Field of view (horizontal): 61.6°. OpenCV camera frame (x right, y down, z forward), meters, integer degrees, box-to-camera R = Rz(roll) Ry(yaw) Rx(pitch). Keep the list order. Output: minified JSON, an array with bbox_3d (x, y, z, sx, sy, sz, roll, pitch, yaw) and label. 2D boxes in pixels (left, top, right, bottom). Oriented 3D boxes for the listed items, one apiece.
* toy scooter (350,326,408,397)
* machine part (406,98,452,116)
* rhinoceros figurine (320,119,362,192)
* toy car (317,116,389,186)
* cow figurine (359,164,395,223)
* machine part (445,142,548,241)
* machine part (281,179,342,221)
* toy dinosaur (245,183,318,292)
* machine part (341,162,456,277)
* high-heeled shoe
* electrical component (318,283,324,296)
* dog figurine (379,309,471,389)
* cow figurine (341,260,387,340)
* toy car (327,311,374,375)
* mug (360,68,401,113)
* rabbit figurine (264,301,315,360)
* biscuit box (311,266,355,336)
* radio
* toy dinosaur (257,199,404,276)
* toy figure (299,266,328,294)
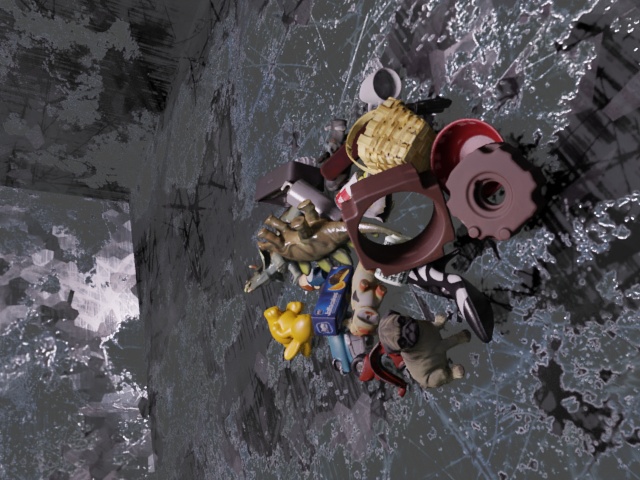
[{"bbox_3d":[0.162,0.264,1.187,0.135,0.075,0.184,43,108,24],"label":"toy scooter"},{"bbox_3d":[0.229,-0.294,1.203,0.139,0.084,0.039,14,122,66],"label":"machine part"},{"bbox_3d":[0.051,-0.224,1.430,0.073,0.112,0.190,25,113,59],"label":"rhinoceros figurine"},{"bbox_3d":[0.085,-0.227,1.352,0.202,0.053,0.089,-44,88,9],"label":"toy car"},{"bbox_3d":[0.142,-0.130,1.292,0.068,0.098,0.167,152,132,-78],"label":"cow figurine"},{"bbox_3d":[0.315,-0.085,0.974,0.180,0.056,0.179,14,112,37],"label":"machine part"},{"bbox_3d":[-0.003,-0.091,1.447,0.243,0.079,0.079,35,119,19],"label":"machine part"},{"bbox_3d":[-0.098,-0.007,1.628,0.192,0.131,0.404,42,113,52],"label":"toy dinosaur"},{"bbox_3d":[0.156,-0.040,1.080,0.087,0.201,0.200,-100,-13,-58],"label":"machine part"},{"bbox_3d":[0.247,0.121,1.062,0.145,0.086,0.249,-40,35,29],"label":"high-heeled shoe"},{"bbox_3d":[0.031,0.151,1.448,0.119,0.048,0.075,-55,41,34],"label":"electrical component"},{"bbox_3d":[0.181,0.224,1.060,0.121,0.190,0.172,15,98,58],"label":"dog figurine"},{"bbox_3d":[0.104,0.144,1.252,0.195,0.085,0.127,-83,11,-57],"label":"cow figurine"},{"bbox_3d":[0.078,0.242,1.309,0.103,0.109,0.161,-21,74,32],"label":"toy car"},{"bbox_3d":[0.144,-0.365,1.347,0.107,0.081,0.109,-169,83,-69],"label":"mug"},{"bbox_3d":[-0.073,0.256,1.524,0.173,0.122,0.162,-14,76,55],"label":"rabbit figurine"},{"bbox_3d":[0.037,0.143,1.297,0.203,0.063,0.059,-65,-30,-52],"label":"biscuit box"},{"bbox_3d":[-0.091,-0.162,1.619,0.230,0.131,0.073,-17,66,56],"label":"radio"},{"bbox_3d":[-0.003,-0.004,1.381,0.472,0.198,0.105,-11,40,46],"label":"toy dinosaur"},{"bbox_3d":[-0.019,0.110,1.530,0.154,0.057,0.064,-28,22,54],"label":"toy figure"}]
